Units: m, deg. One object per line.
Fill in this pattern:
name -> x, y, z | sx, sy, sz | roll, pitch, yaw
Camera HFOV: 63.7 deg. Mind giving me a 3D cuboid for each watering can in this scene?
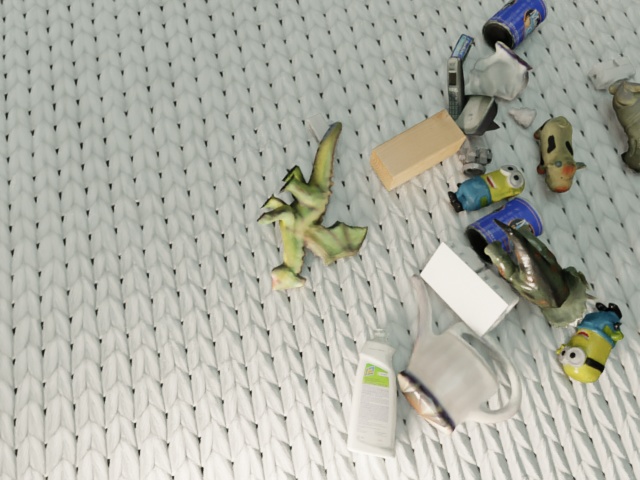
watering can -> 0.256, 0.251, 1.094 | 0.226, 0.352, 0.102 | -36, -26, -14

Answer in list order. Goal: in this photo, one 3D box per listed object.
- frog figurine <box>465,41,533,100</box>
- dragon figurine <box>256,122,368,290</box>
frog figurine -> 0.446, -0.407, 1.318 | 0.157, 0.138, 0.124 | -48, -5, 24
dragon figurine -> 0.004, -0.061, 1.206 | 0.242, 0.413, 0.122 | 41, -11, -8
